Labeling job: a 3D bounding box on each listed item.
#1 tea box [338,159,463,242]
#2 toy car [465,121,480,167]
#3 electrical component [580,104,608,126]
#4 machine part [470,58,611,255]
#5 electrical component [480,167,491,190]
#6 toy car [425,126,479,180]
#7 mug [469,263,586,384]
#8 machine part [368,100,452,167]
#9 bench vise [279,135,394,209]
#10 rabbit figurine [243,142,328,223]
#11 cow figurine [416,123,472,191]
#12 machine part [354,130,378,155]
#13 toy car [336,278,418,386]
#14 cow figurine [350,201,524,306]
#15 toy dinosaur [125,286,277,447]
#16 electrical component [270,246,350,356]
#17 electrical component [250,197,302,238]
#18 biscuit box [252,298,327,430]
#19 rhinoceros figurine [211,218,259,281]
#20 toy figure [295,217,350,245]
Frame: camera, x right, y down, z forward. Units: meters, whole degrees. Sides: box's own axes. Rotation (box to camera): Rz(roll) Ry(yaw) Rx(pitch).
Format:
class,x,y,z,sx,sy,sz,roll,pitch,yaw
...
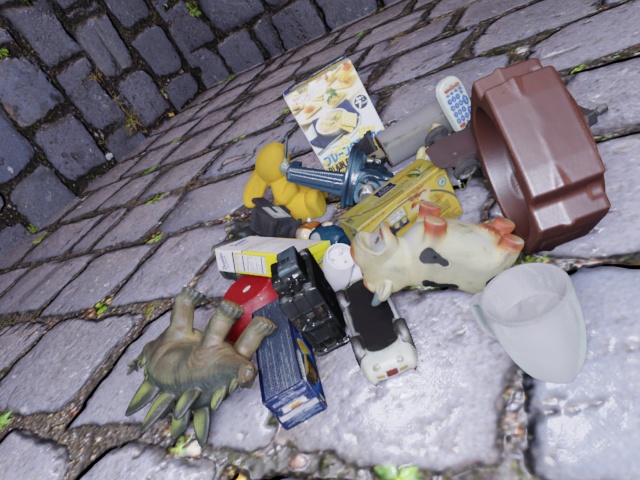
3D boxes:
class,x,y,z,sx,sy,sz,roll,pitch,yaw
tea box,0.126,-0.038,0.831,0.170,0.098,0.068,-36,28,-12
toy car,0.316,-0.194,0.898,0.103,0.109,0.161,17,61,35
electrical component,0.419,-0.199,0.882,0.094,0.021,0.063,-29,26,9
machine part,0.255,-0.094,0.642,0.087,0.201,0.201,-22,72,9
electrical component,0.302,-0.111,0.829,0.102,0.045,0.078,-11,34,35
toy car,0.250,-0.152,0.809,0.202,0.053,0.089,-27,64,-14
mug,0.204,0.088,0.523,0.110,0.107,0.081,-8,34,46
machine part,0.200,-0.221,1.089,0.243,0.079,0.079,-30,26,5
bench vise,0.039,-0.103,0.961,0.241,0.128,0.224,12,30,7
rabbit figurine,-0.079,-0.121,1.108,0.162,0.173,0.122,-13,36,24
cow figurine,0.223,-0.149,0.940,0.167,0.098,0.068,-66,-2,-51
machine part,0.077,-0.158,1.124,0.039,0.084,0.139,24,66,33
toy car,0.070,0.106,0.691,0.073,0.056,0.202,-23,24,3
cow figurine,0.132,0.023,0.656,0.195,0.127,0.085,10,25,-5
toy dinosaur,-0.193,0.171,0.759,0.472,0.105,0.198,-7,53,61
electrical component,-0.017,0.077,0.746,0.058,0.134,0.115,-29,28,5
electrical component,-0.096,-0.040,1.032,0.075,0.047,0.119,-8,28,-38
biscuit box,-0.046,0.155,0.724,0.063,0.059,0.203,-31,27,5
rhinoceros figurine,-0.146,0.024,1.051,0.112,0.073,0.190,-14,28,12
toy figure,-0.001,-0.004,0.939,0.155,0.057,0.064,15,86,55
